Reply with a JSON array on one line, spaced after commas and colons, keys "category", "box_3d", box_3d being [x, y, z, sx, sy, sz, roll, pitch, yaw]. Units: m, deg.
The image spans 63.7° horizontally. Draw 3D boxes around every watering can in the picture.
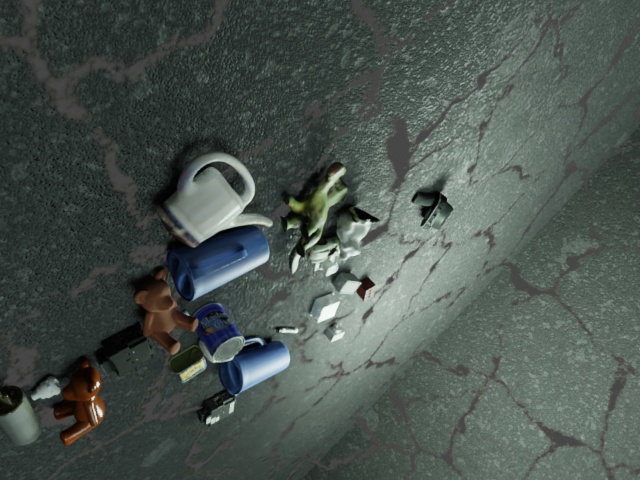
[{"category": "watering can", "box_3d": [-0.238, -0.065, 1.200, 0.225, 0.105, 0.341, -39, 148, -7]}]

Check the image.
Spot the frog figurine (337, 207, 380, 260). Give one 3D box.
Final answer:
[{"category": "frog figurine", "box_3d": [0.097, -0.020, 1.638, 0.138, 0.123, 0.157, -22, 145, -61]}]

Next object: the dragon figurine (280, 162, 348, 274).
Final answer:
[{"category": "dragon figurine", "box_3d": [0.005, -0.075, 1.497, 0.246, 0.123, 0.401, -37, 158, -28]}]
